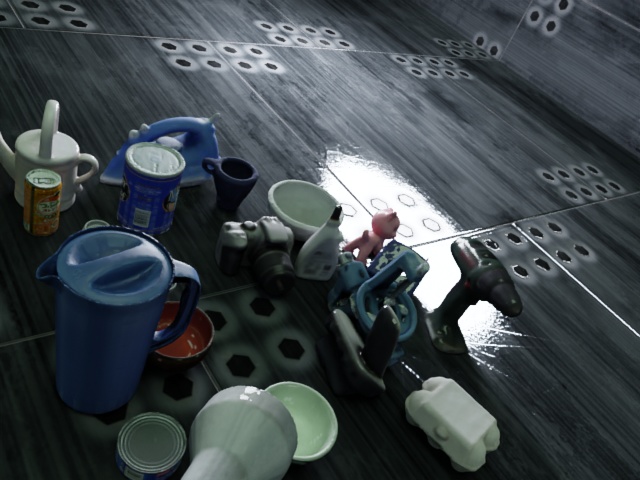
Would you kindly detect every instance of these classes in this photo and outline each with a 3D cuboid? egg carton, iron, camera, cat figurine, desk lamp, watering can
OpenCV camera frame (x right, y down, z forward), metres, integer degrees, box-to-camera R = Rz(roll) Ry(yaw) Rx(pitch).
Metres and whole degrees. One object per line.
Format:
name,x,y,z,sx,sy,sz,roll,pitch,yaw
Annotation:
egg carton,0.210,0.293,0.916,0.150,0.069,0.107,42,40,23
iron,-0.316,-0.191,1.170,0.259,0.141,0.118,-16,52,-41
camera,-0.104,0.028,1.048,0.143,0.101,0.136,2,42,-27
cat figurine,0.122,-0.019,1.216,0.067,0.117,0.128,41,40,22
desk lamp,-0.122,0.289,0.616,0.118,0.213,0.203,27,36,5
watering can,-0.477,-0.149,0.984,0.173,0.194,0.100,-9,47,-36

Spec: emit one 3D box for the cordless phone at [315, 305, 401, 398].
cordless phone,0.073,0.151,0.920,0.094,0.185,0.147,-2,43,-30

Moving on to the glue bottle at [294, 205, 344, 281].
glue bottle,0.010,0.004,1.079,0.078,0.173,0.037,9,39,-19

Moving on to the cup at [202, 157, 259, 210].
cup,-0.194,-0.115,1.181,0.118,0.095,0.091,21,36,-4

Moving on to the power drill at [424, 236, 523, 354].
power drill,0.278,0.111,1.064,0.076,0.208,0.229,10,38,-17

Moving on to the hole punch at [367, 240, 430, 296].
hole punch,0.153,0.069,1.147,0.108,0.091,0.101,34,37,13

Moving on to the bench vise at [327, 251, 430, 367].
bench vise,0.095,0.084,0.986,0.207,0.219,0.122,40,39,21

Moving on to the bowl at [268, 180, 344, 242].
bowl,-0.038,-0.049,1.203,0.168,0.074,0.167,15,37,-12
